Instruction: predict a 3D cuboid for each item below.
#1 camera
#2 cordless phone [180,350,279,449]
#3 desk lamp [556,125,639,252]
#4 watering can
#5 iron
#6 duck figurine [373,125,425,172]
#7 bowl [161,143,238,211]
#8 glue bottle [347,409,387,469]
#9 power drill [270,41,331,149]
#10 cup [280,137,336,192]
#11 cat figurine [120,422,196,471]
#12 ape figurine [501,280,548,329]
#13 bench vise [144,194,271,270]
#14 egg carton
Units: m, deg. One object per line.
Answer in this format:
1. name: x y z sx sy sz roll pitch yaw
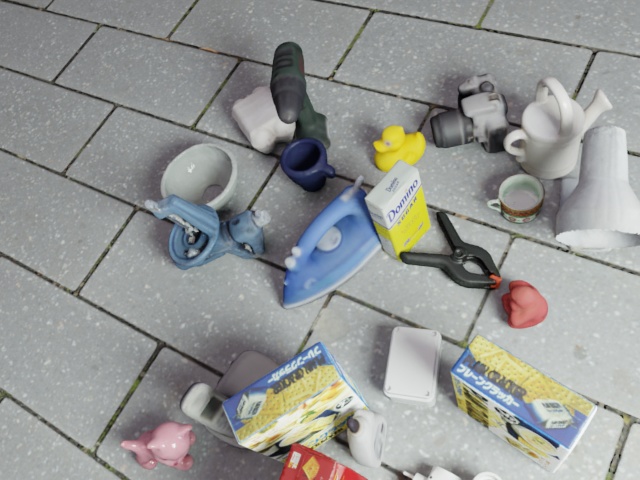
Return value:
1. camera: 0.275 -0.236 1.075 0.136 0.101 0.143 -12 60 10
2. cordless phone: -0.133 0.234 0.888 0.094 0.185 0.148 22 70 26
3. desk lamp: 0.418 -0.058 0.869 0.117 0.214 0.203 3 63 18
4. watering can: 0.397 -0.200 0.964 0.173 0.194 0.100 -39 59 -6
5. iron: 0.009 0.004 0.998 0.118 0.142 0.258 38 78 30
6. duck figurine: 0.148 -0.185 1.093 0.104 0.086 0.077 -23 58 3
7. bowl: -0.234 -0.112 1.172 0.167 0.075 0.167 -7 61 13
8. glue bottle: 0.062 0.275 0.816 0.037 0.173 0.078 6 64 19
9. power drill: -0.041 -0.264 1.119 0.075 0.209 0.229 -13 59 9
10. cup: -0.011 -0.132 1.105 0.117 0.095 0.092 27 73 27
11. cat figurine: -0.254 0.326 0.913 0.127 0.118 0.067 -6 61 13
12. ape figurine: 0.314 0.096 0.887 0.076 0.092 0.078 21 70 25
13. bench vise: -0.204 -0.036 1.036 0.207 0.220 0.121 -30 58 -1
14. egg carton: -0.120 -0.258 1.221 0.107 0.069 0.150 -34 58 -3
